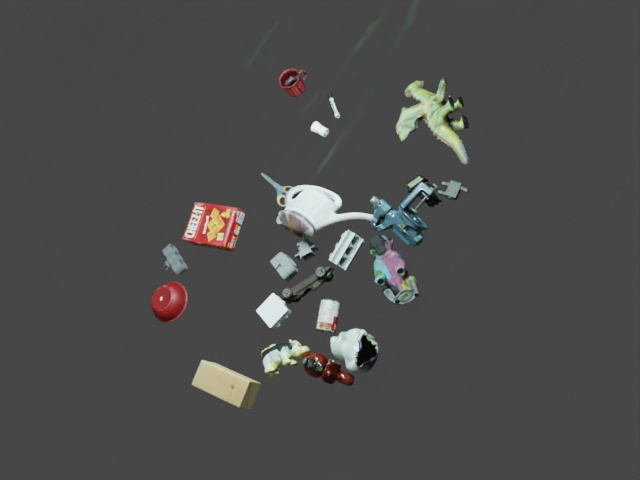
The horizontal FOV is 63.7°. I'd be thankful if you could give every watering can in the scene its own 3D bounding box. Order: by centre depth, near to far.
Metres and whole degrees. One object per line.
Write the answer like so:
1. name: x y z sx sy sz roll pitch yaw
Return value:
1. watering can: 0.006 -0.091 1.815 0.350 0.101 0.228 26 54 27

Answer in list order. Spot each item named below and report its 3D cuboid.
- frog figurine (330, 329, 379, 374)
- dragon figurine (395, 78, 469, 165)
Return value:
1. frog figurine: 0.104 0.351 1.630 0.158 0.122 0.139 -23 66 54
2. dragon figurine: 0.385 -0.416 1.825 0.240 0.121 0.418 -19 61 34
